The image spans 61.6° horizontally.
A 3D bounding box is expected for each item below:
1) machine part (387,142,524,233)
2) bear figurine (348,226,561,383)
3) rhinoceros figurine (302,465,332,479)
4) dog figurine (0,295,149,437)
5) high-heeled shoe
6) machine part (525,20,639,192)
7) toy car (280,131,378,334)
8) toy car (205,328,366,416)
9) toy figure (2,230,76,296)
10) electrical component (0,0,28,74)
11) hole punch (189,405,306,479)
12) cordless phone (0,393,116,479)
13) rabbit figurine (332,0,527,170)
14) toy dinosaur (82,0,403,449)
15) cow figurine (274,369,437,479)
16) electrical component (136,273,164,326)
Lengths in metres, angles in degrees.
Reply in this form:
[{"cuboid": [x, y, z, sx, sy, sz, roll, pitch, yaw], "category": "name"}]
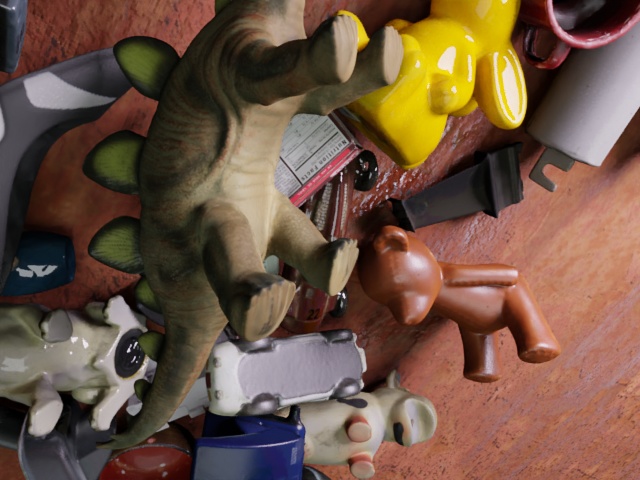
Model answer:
[{"cuboid": [0.138, -0.045, 0.535, 0.139, 0.039, 0.084, -18, 128, -4], "category": "machine part"}, {"cuboid": [0.124, 0.064, 0.545, 0.196, 0.132, 0.120, 12, 146, -27], "category": "bear figurine"}, {"cuboid": [-0.050, 0.295, 0.659, 0.073, 0.112, 0.190, -50, 132, -1], "category": "rhinoceros figurine"}, {"cuboid": [-0.277, 0.099, 0.506, 0.191, 0.121, 0.172, 6, 166, 22], "category": "dog figurine"}, {"cuboid": [-0.204, -0.040, 0.403, 0.249, 0.086, 0.145, -29, 113, -8], "category": "high-heeled shoe"}, {"cuboid": [0.258, -0.155, 0.474, 0.079, 0.079, 0.243, 14, 117, -21], "category": "machine part"}, {"cuboid": [-0.001, -0.002, 0.499, 0.089, 0.053, 0.202, 2, 113, -28], "category": "toy car"}, {"cuboid": [-0.027, 0.132, 0.551, 0.201, 0.073, 0.056, 5, 162, -44], "category": "toy car"}, {"cuboid": [-0.295, 0.026, 0.460, 0.154, 0.058, 0.064, -6, 144, -13], "category": "toy figure"}, {"cuboid": [-0.239, -0.138, 0.297, 0.134, 0.058, 0.115, 13, 152, -27], "category": "electrical component"}, {"cuboid": [-0.076, 0.238, 0.542, 0.116, 0.092, 0.142, 10, 96, 4], "category": "hole punch"}, {"cuboid": [-0.296, 0.187, 0.511, 0.184, 0.147, 0.088, 24, 85, -20], "category": "cordless phone"}, {"cuboid": [0.099, -0.145, 0.422, 0.162, 0.122, 0.173, 34, 94, -32], "category": "rabbit figurine"}, {"cuboid": [-0.075, -0.019, 0.377, 0.105, 0.199, 0.470, 1, 110, -56], "category": "toy dinosaur"}, {"cuboid": [0.038, 0.212, 0.627, 0.195, 0.127, 0.085, -5, 102, 8], "category": "cow figurine"}, {"cuboid": [-0.138, 0.045, 0.516, 0.075, 0.048, 0.119, -30, 122, 6], "category": "electrical component"}]
